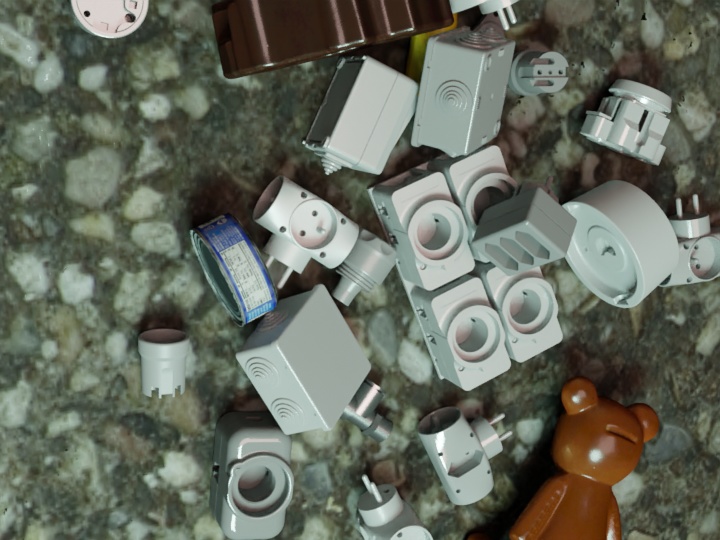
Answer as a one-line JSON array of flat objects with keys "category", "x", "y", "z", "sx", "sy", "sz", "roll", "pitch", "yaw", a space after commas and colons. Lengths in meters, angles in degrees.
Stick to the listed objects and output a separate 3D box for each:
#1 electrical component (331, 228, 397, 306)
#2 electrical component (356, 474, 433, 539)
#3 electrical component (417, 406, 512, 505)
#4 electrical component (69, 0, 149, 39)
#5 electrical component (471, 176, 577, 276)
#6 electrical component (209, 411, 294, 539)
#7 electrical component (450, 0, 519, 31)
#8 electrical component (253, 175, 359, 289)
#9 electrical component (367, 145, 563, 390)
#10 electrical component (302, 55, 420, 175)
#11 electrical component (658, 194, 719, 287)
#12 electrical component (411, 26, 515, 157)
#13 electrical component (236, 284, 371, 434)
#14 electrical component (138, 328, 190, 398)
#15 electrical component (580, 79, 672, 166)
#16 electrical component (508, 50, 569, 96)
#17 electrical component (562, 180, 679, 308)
[{"category": "electrical component", "x": 0.000, "y": 0.000, "z": 0.899, "sx": 0.043, "sy": 0.043, "sz": 0.062, "roll": 35, "pitch": 88, "yaw": -22}, {"category": "electrical component", "x": 0.022, "y": 0.212, "z": 0.925, "sx": 0.044, "sy": 0.077, "sz": 0.079, "roll": -29, "pitch": 108, "yaw": -13}, {"category": "electrical component", "x": 0.100, "y": 0.157, "z": 0.963, "sx": 0.079, "sy": 0.043, "sz": 0.077, "roll": -30, "pitch": 108, "yaw": -13}, {"category": "electrical component", "x": -0.187, "y": -0.198, "z": 0.794, "sx": 0.055, "sy": 0.047, "sz": 0.055, "roll": -4, "pitch": 100, "yaw": -20}, {"category": "electrical component", "x": 0.137, "y": -0.044, "z": 0.868, "sx": 0.047, "sy": 0.066, "sz": 0.076, "roll": 38, "pitch": 56, "yaw": -21}, {"category": "electrical component", "x": -0.089, "y": 0.170, "z": 0.887, "sx": 0.054, "sy": 0.059, "sz": 0.095, "roll": 3, "pitch": 98, "yaw": -21}, {"category": "electrical component", "x": 0.108, "y": -0.230, "z": 0.865, "sx": 0.138, "sy": 0.052, "sz": 0.073, "roll": -48, "pitch": 119, "yaw": -51}, {"category": "electrical component", "x": -0.053, "y": -0.023, "z": 0.875, "sx": 0.077, "sy": 0.044, "sz": 0.079, "roll": 33, "pitch": 87, "yaw": -22}, {"category": "electrical component", "x": 0.095, "y": -0.003, "z": 0.924, "sx": 0.105, "sy": 0.060, "sz": 0.186, "roll": -26, "pitch": 107, "yaw": -14}, {"category": "electrical component", "x": 0.001, "y": -0.118, "z": 0.869, "sx": 0.061, "sy": 0.062, "sz": 0.096, "roll": 24, "pitch": 90, "yaw": -22}, {"category": "electrical component", "x": 0.310, "y": -0.031, "z": 1.008, "sx": 0.077, "sy": 0.044, "sz": 0.079, "roll": -13, "pitch": 103, "yaw": -18}, {"category": "electrical component", "x": 0.085, "y": -0.144, "z": 0.868, "sx": 0.048, "sy": 0.100, "sz": 0.099, "roll": 17, "pitch": 114, "yaw": 19}, {"category": "electrical component", "x": -0.046, "y": 0.074, "z": 0.871, "sx": 0.099, "sy": 0.048, "sz": 0.099, "roll": 60, "pitch": 36, "yaw": -18}, {"category": "electrical component", "x": -0.157, "y": 0.074, "z": 0.857, "sx": 0.040, "sy": 0.040, "sz": 0.046, "roll": -2, "pitch": 106, "yaw": -20}, {"category": "electrical component", "x": 0.242, "y": -0.134, "z": 0.959, "sx": 0.078, "sy": 0.058, "sz": 0.057, "roll": 20, "pitch": 95, "yaw": -22}, {"category": "electrical component", "x": 0.153, "y": -0.170, "z": 0.925, "sx": 0.040, "sy": 0.046, "sz": 0.040, "roll": -4, "pitch": 100, "yaw": -20}, {"category": "electrical component", "x": 0.232, "y": -0.028, "z": 0.948, "sx": 0.060, "sy": 0.108, "sz": 0.108, "roll": -33, "pitch": 109, "yaw": -19}]
